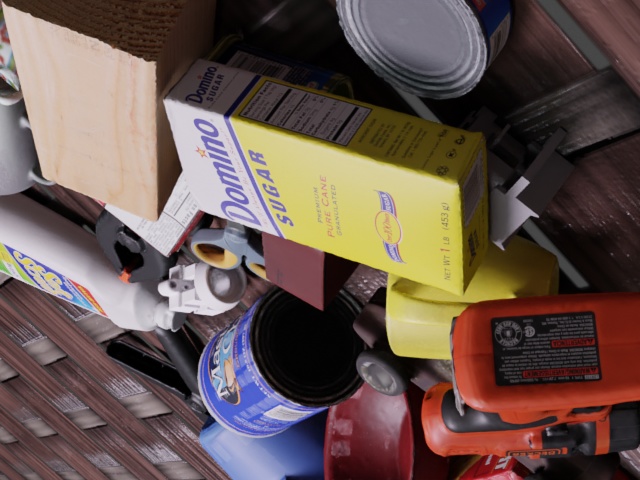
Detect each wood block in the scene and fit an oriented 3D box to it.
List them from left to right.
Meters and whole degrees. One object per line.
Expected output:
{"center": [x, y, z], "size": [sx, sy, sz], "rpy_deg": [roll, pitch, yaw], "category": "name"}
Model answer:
{"center": [-0.122, -0.104, 0.651], "size": [0.090, 0.090, 0.206], "rpy_deg": [22, 157, 1], "category": "wood block"}

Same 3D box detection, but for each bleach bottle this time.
{"center": [-0.239, 0.021, 1.033], "size": [0.251, 0.068, 0.102], "rpy_deg": [23, 149, 21], "category": "bleach bottle"}

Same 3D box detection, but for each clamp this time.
{"center": [-0.145, -0.008, 0.909], "size": [0.120, 0.039, 0.171], "rpy_deg": [32, 151, 14], "category": "clamp"}
{"center": [-0.122, 0.155, 1.118], "size": [0.210, 0.036, 0.165], "rpy_deg": [39, 151, -6], "category": "clamp"}

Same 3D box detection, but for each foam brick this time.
{"center": [-0.005, 0.001, 0.748], "size": [0.053, 0.051, 0.078], "rpy_deg": [29, 150, 18], "category": "foam brick"}

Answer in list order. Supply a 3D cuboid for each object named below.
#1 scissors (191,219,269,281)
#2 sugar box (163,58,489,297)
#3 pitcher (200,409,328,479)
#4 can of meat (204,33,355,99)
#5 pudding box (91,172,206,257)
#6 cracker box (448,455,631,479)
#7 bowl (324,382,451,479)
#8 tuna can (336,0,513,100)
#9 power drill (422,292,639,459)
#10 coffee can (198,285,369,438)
{"center": [-0.044, 0.002, 0.783], "size": [0.096, 0.016, 0.202], "rpy_deg": [23, 164, -14], "category": "scissors"}
{"center": [0.004, -0.035, 0.588], "size": [0.176, 0.048, 0.093], "rpy_deg": [16, 143, 22], "category": "sugar box"}
{"center": [0.005, 0.230, 0.977], "size": [0.243, 0.144, 0.149], "rpy_deg": [45, 157, -5], "category": "pitcher"}
{"center": [-0.024, -0.069, 0.664], "size": [0.084, 0.057, 0.102], "rpy_deg": [22, 148, 23], "category": "can of meat"}
{"center": [-0.131, -0.053, 0.802], "size": [0.113, 0.039, 0.090], "rpy_deg": [38, 131, -3], "category": "pudding box"}
{"center": [0.171, 0.231, 0.861], "size": [0.164, 0.072, 0.214], "rpy_deg": [41, 151, -4], "category": "cracker box"}
{"center": [0.059, 0.170, 0.859], "size": [0.055, 0.162, 0.162], "rpy_deg": [7, 160, -22], "category": "bowl"}
{"center": [0.052, -0.114, 0.535], "size": [0.086, 0.033, 0.086], "rpy_deg": [28, 150, 18], "category": "tuna can"}
{"center": [0.145, 0.083, 0.591], "size": [0.184, 0.057, 0.187], "rpy_deg": [-6, 157, 7], "category": "power drill"}
{"center": [-0.031, 0.098, 0.865], "size": [0.103, 0.102, 0.140], "rpy_deg": [41, 151, -5], "category": "coffee can"}
